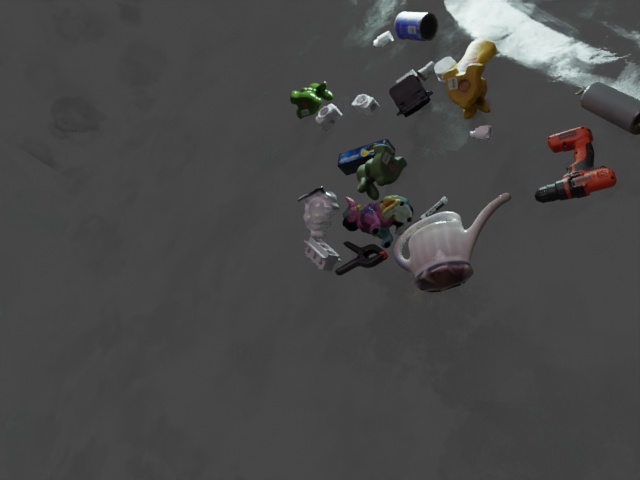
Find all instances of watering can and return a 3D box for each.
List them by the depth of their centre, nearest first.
[{"bbox_3d":[0.350,0.010,1.353,0.344,0.102,0.230,-23,48,26],"label":"watering can"}]

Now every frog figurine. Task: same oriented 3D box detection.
[{"bbox_3d":[0.005,-0.089,1.761,0.136,0.123,0.160,-20,83,19],"label":"frog figurine"}]
